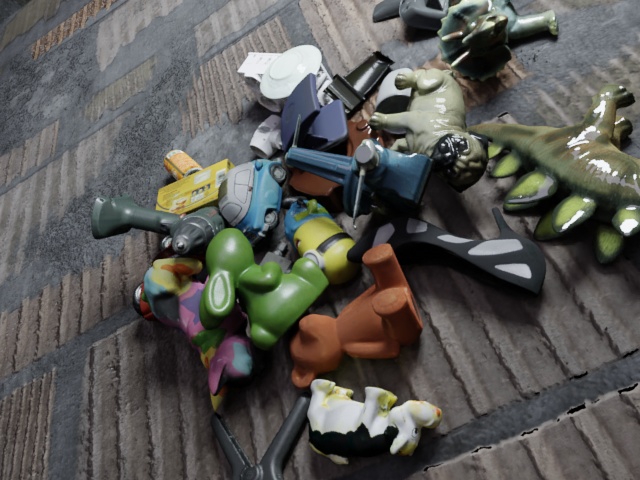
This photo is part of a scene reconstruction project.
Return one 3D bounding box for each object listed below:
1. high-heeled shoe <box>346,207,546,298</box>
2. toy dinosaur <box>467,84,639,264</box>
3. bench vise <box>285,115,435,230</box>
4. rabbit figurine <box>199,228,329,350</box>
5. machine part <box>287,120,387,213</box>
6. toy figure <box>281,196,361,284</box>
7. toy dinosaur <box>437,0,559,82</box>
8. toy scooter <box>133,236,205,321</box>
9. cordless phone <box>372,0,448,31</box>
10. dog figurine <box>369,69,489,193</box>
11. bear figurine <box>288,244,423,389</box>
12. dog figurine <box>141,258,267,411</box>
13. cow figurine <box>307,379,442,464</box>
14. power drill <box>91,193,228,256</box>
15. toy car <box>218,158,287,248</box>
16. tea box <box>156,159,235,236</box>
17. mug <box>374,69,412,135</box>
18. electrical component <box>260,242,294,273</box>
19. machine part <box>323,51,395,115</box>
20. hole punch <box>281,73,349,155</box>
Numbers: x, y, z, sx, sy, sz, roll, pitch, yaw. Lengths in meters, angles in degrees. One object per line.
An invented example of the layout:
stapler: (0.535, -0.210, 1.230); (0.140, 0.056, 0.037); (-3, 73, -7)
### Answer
high-heeled shoe: (0.160, 0.037, 0.710); (0.249, 0.086, 0.145); (-17, 53, 16)
toy dinosaur: (0.330, -0.094, 0.686); (0.198, 0.105, 0.472); (-46, 37, 2)
bench vise: (0.044, -0.096, 0.767); (0.241, 0.223, 0.128); (19, 99, 24)
rabbit figurine: (-0.103, 0.067, 0.764); (0.170, 0.121, 0.159); (44, 60, 5)
machine part: (0.027, -0.132, 0.926); (0.179, 0.056, 0.179); (-17, 52, 23)
toy figure: (-0.003, -0.005, 0.842); (0.089, 0.082, 0.180); (-37, 45, 8)
toy dinosaur: (0.286, -0.423, 0.933); (0.192, 0.131, 0.405); (-16, 46, 21)
toy scooter: (-0.247, 0.059, 0.953); (0.135, 0.075, 0.184); (-5, 53, 26)
cordless phone: (0.172, -0.458, 1.058); (0.184, 0.088, 0.146); (-9, 55, 40)
dog figurine: (0.192, -0.168, 0.780); (0.191, 0.121, 0.172); (34, 94, 45)
bear figurine: (0.031, 0.108, 0.716); (0.196, 0.131, 0.120); (-18, 41, 13)
dog figurine: (-0.177, 0.139, 0.809); (0.192, 0.108, 0.219); (1, 54, -10)
cow figurine: (0.062, 0.228, 0.652); (0.168, 0.068, 0.098); (-1, 65, 34)
power drill: (-0.261, -0.026, 0.879); (0.207, 0.232, 0.085); (4, 100, 10)
toy car: (-0.126, -0.073, 0.930); (0.109, 0.103, 0.161); (-35, 42, 52)
tea box: (-0.230, -0.074, 1.034); (0.170, 0.068, 0.098); (-20, 50, 21)
mug: (0.148, -0.249, 0.917); (0.110, 0.080, 0.107); (-16, 44, 26)
electrical component: (-0.070, 0.048, 0.885); (0.063, 0.021, 0.094); (17, 69, 38)
machine part: (0.076, -0.302, 1.010); (0.139, 0.039, 0.084); (-42, 77, -8)
hole punch: (-0.024, -0.205, 0.916); (0.116, 0.092, 0.142); (-27, 50, 22)
